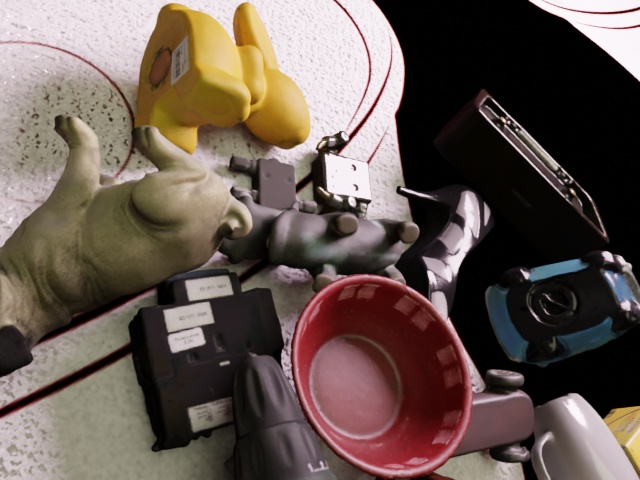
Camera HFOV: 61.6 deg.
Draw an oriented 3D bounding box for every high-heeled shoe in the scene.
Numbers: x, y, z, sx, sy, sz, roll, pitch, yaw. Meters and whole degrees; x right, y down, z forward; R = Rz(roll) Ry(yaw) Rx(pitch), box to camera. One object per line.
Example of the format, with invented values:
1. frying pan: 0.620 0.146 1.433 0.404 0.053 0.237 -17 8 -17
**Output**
1. high-heeled shoe: 0.140 0.041 0.577 0.145 0.086 0.249 19 59 -26

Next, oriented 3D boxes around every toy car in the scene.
1. toy car: 0.129 0.180 0.524 0.202 0.053 0.089 -1 86 -27
2. toy car: 0.278 0.080 0.619 0.102 0.162 0.109 44 27 -64

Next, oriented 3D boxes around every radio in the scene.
1. radio: 0.253 -0.080 0.678 0.229 0.073 0.131 45 33 -6

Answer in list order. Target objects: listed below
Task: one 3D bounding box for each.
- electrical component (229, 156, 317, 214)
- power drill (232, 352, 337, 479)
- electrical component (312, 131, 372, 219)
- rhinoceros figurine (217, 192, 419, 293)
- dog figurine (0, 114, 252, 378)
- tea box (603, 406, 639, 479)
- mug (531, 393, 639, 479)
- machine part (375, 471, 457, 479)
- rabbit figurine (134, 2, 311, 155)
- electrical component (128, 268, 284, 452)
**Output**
1. electrical component: -0.047 -0.054 0.549 0.094 0.021 0.063 10 63 -25
2. power drill: -0.076 0.210 0.327 0.207 0.086 0.232 -24 64 -12
3. electrical component: 0.023 -0.065 0.579 0.078 0.045 0.102 13 63 -23
4. rhinoceros figurine: -0.001 -0.002 0.496 0.190 0.112 0.073 6 105 -26
5. dog figurine: -0.158 0.025 0.381 0.173 0.121 0.190 10 60 18
6. tea box: 0.385 0.288 0.611 0.098 0.068 0.169 -25 81 -35
7. mug: 0.265 0.225 0.572 0.109 0.080 0.107 -6 60 -24
8. machine part: 0.090 0.287 0.401 0.201 0.087 0.201 33 68 -26
9. rabbit figurine: -0.085 -0.147 0.533 0.173 0.122 0.162 15 51 -39
10. electrical component: -0.089 0.090 0.438 0.115 0.058 0.134 -4 70 -33
